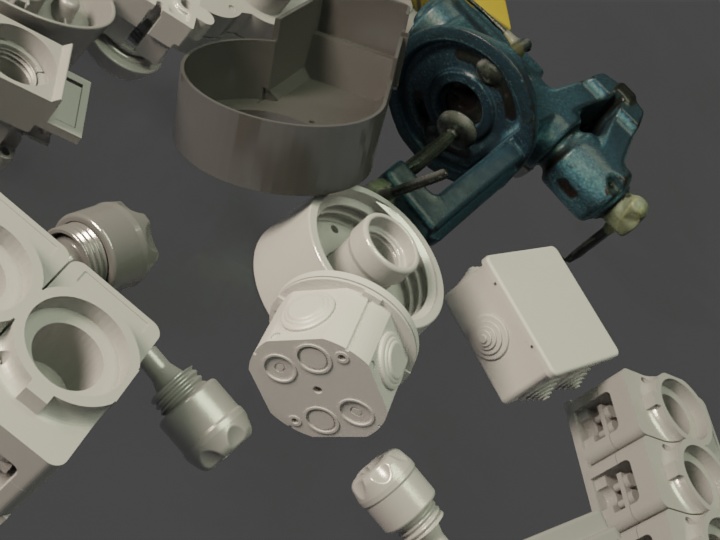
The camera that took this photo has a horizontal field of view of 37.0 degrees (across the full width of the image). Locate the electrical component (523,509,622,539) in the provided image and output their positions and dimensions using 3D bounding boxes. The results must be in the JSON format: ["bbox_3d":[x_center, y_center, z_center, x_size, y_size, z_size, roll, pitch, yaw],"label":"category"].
[{"bbox_3d":[0.082,0.168,0.539,0.113,0.078,0.057,-3,63,-48],"label":"electrical component"}]

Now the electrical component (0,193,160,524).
[{"bbox_3d":[-0.166,0.013,0.431,0.150,0.062,0.089,42,36,-10],"label":"electrical component"}]

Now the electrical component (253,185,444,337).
[{"bbox_3d":[0.000,0.000,0.620,0.108,0.060,0.108,28,41,-27],"label":"electrical component"}]

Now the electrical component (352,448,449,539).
[{"bbox_3d":[0.026,0.124,0.556,0.061,0.035,0.035,50,36,-2],"label":"electrical component"}]

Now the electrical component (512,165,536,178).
[{"bbox_3d":[0.116,-0.106,0.853,0.055,0.045,0.045,36,38,-17],"label":"electrical component"}]

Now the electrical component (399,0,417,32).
[{"bbox_3d":[0.003,-0.191,0.811,0.077,0.044,0.079,48,36,-2],"label":"electrical component"}]

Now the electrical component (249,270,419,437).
[{"bbox_3d":[-0.014,0.044,0.550,0.080,0.080,0.051,40,42,-13],"label":"electrical component"}]

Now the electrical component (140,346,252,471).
[{"bbox_3d":[-0.080,0.062,0.501,0.061,0.035,0.035,49,36,3],"label":"electrical component"}]

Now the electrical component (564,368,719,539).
[{"bbox_3d":[0.201,0.147,0.697,0.089,0.062,0.150,21,44,-33],"label":"electrical component"}]

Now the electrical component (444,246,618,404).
[{"bbox_3d":[0.113,0.036,0.716,0.100,0.048,0.099,-8,64,-50],"label":"electrical component"}]

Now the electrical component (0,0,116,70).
[{"bbox_3d":[-0.181,-0.143,0.555,0.099,0.064,0.099,28,41,-27],"label":"electrical component"}]

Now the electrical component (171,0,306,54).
[{"bbox_3d":[-0.066,-0.179,0.702,0.138,0.074,0.052,-7,63,-49],"label":"electrical component"}]

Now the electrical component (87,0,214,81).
[{"bbox_3d":[-0.127,-0.142,0.620,0.066,0.055,0.048,30,40,-25],"label":"electrical component"}]

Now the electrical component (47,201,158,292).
[{"bbox_3d":[-0.129,-0.006,0.504,0.043,0.043,0.062,54,38,7],"label":"electrical component"}]

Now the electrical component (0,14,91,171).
[{"bbox_3d":[-0.174,-0.084,0.510,0.081,0.064,0.042,26,40,-29],"label":"electrical component"}]
